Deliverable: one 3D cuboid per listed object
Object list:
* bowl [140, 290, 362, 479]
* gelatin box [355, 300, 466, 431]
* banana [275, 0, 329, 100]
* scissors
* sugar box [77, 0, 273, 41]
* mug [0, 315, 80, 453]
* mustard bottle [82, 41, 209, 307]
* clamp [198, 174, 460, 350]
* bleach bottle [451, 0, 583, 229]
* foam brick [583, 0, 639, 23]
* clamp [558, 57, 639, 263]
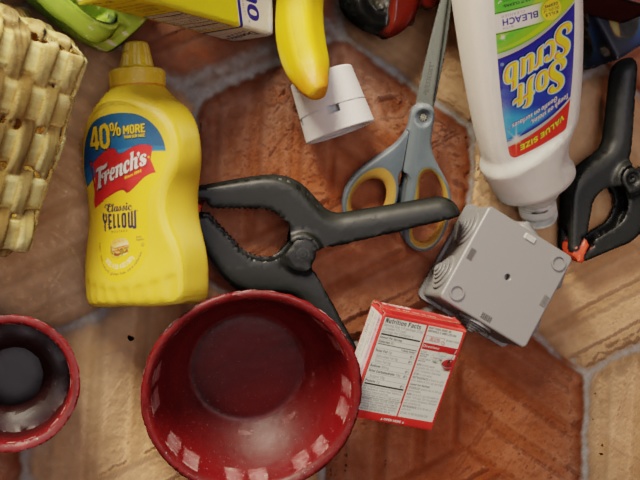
[{"bbox_3d":[-0.052,0.106,0.795,0.162,0.055,0.162,-2,106,-7],"label":"bowl"},{"bbox_3d":[0.063,0.096,0.816,0.073,0.030,0.089,13,102,-22],"label":"gelatin box"},{"bbox_3d":[-0.006,-0.191,0.805,0.037,0.070,0.198,19,72,-28],"label":"banana"},{"bbox_3d":[0.060,-0.087,0.829,0.096,0.016,0.202,-6,106,-4],"label":"scissors"},{"bbox_3d":[-0.097,-0.199,0.747,0.175,0.048,0.093,-3,91,-56],"label":"sugar box"},{"bbox_3d":[-0.229,0.094,0.753,0.117,0.082,0.093,13,87,-13],"label":"mug"},{"bbox_3d":[-0.129,-0.048,0.774,0.058,0.096,0.191,0,87,-55],"label":"mustard bottle"},{"bbox_3d":[-0.005,0.001,0.822,0.210,0.036,0.164,31,94,-9],"label":"clamp"},{"bbox_3d":[0.161,-0.126,0.818,0.102,0.068,0.251,-20,119,-10],"label":"bleach bottle"},{"bbox_3d":[0.228,-0.212,0.810,0.051,0.053,0.078,12,86,-13],"label":"foam brick"},{"bbox_3d":[0.247,-0.062,0.884,0.120,0.039,0.171,43,81,-7],"label":"clamp"}]
